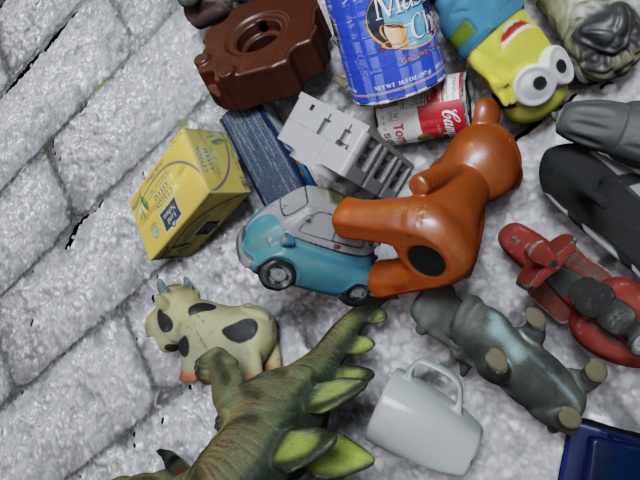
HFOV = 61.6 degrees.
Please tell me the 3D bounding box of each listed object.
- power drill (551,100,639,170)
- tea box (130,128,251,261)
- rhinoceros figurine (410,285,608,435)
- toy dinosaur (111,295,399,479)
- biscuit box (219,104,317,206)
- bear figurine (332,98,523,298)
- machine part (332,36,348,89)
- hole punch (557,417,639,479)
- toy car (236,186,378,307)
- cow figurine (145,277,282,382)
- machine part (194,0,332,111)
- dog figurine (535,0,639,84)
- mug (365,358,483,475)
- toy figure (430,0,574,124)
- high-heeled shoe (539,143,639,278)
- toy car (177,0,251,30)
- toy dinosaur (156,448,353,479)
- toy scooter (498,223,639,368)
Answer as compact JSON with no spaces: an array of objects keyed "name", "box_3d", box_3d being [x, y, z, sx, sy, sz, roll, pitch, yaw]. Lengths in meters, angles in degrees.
[{"name":"power drill","box_3d":[0.351,-0.142,0.464,0.232,0.086,0.207,26,79,17]},{"name":"tea box","box_3d":[-0.174,-0.055,0.699,0.169,0.068,0.098,-41,66,37]},{"name":"rhinoceros figurine","box_3d":[0.177,0.107,0.523,0.190,0.112,0.073,36,75,8]},{"name":"toy dinosaur","box_3d":[-0.047,0.184,0.522,0.199,0.104,0.471,6,47,40]},{"name":"biscuit box","box_3d":[-0.052,-0.085,0.681,0.063,0.059,0.203,-34,70,16]},{"name":"bear figurine","box_3d":[0.120,-0.046,0.536,0.132,0.120,0.196,-6,40,39]},{"name":"machine part","box_3d":[0.088,-0.284,0.621,0.079,0.079,0.243,42,109,24]},{"name":"hole punch","box_3d":[0.274,0.229,0.472,0.116,0.092,0.142,10,84,22]},{"name":"toy car","box_3d":[-0.001,-0.002,0.566,0.162,0.109,0.102,17,115,-12]},{"name":"cow figurine","box_3d":[-0.144,0.112,0.683,0.195,0.085,0.127,-1,88,27]},{"name":"machine part","box_3d":[-0.070,-0.242,0.676,0.179,0.056,0.179,-11,51,15]},{"name":"dog figurine","box_3d":[0.286,-0.271,0.544,0.172,0.121,0.190,-37,94,0]},{"name":"mug","box_3d":[0.116,0.183,0.558,0.107,0.081,0.109,26,99,16]},{"name":"toy figure","box_3d":[0.185,-0.203,0.553,0.082,0.089,0.180,-41,84,20]},{"name":"high-heeled shoe","box_3d":[0.321,-0.008,0.511,0.249,0.145,0.086,33,113,-4]},{"name":"toy car","box_3d":[-0.096,-0.342,0.721,0.202,0.089,0.053,-20,72,20]},{"name":"toy dinosaur","box_3d":[-0.070,0.302,0.563,0.405,0.192,0.131,1,81,24]},{"name":"toy scooter","box_3d":[0.236,0.045,0.487,0.184,0.135,0.075,44,100,22]}]
